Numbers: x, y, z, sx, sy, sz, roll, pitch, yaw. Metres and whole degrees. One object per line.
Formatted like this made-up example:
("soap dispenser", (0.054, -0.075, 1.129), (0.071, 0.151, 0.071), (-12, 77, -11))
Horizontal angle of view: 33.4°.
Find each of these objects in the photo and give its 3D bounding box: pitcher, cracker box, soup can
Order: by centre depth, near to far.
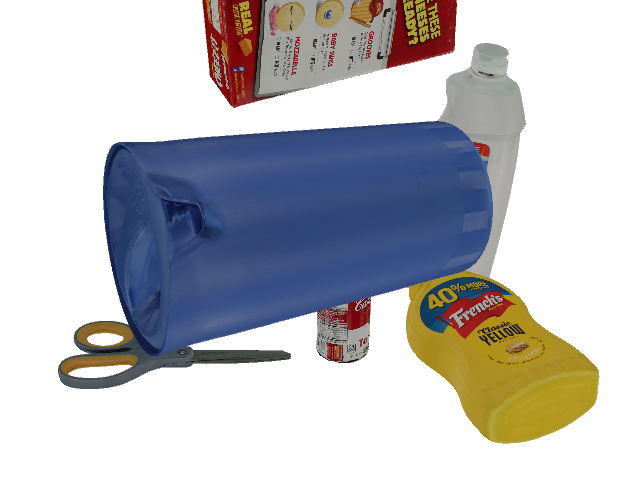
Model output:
("pitcher", (-0.017, -0.010, 0.711), (0.242, 0.145, 0.149), (-10, 36, -25))
("cracker box", (0.007, -0.219, 0.895), (0.213, 0.164, 0.072), (-17, 41, -17))
("soup can", (0.027, 0.091, 1.308), (0.068, 0.102, 0.068), (0, 30, 0))

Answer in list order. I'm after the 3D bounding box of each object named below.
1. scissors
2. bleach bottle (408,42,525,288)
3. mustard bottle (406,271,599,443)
("scissors", (-0.136, 0.095, 0.965), (0.201, 0.016, 0.096), (-8, 33, -17))
("bleach bottle", (0.126, -0.062, 0.977), (0.103, 0.251, 0.068), (27, 40, 27))
("mustard bottle", (0.121, 0.073, 0.824), (0.096, 0.058, 0.192), (-17, 35, -18))
